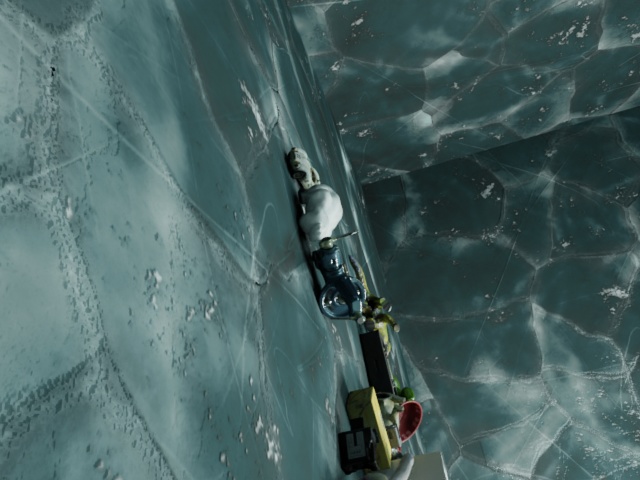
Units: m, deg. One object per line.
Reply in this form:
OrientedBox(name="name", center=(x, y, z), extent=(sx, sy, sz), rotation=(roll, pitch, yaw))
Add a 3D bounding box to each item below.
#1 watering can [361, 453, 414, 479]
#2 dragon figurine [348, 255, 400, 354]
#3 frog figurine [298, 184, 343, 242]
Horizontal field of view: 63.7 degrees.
OrientedBox(name="watering can", center=(0.124, 0.527, 0.987), extent=(0.356, 0.104, 0.220), rotation=(-68, 145, -48))
OrientedBox(name="dragon figurine", center=(0.183, 0.254, 1.944), extent=(0.240, 0.122, 0.413), rotation=(114, -45, -77))
OrientedBox(name="frog figurine", center=(0.004, -0.066, 1.311), extent=(0.162, 0.123, 0.135), rotation=(-113, -157, -68))
